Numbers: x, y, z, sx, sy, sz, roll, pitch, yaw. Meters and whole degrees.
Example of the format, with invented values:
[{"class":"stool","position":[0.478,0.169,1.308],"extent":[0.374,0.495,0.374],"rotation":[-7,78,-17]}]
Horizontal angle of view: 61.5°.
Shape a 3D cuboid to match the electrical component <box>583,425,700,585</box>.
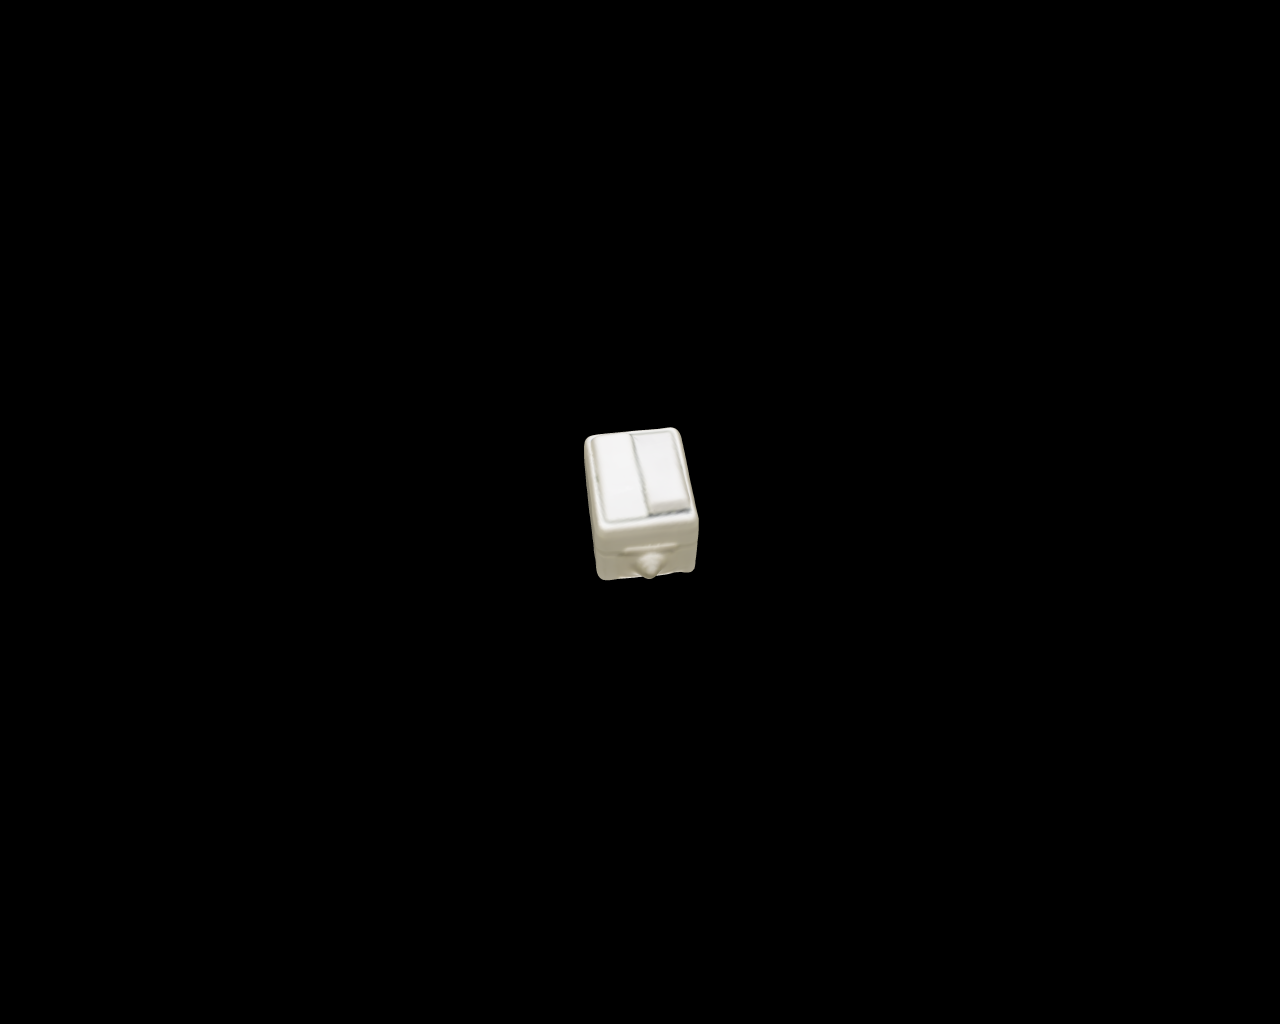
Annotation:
[{"class":"electrical component","position":[0.001,-0.003,0.650],"extent":[0.062,0.096,0.061],"rotation":[-5,-39,-4]}]
